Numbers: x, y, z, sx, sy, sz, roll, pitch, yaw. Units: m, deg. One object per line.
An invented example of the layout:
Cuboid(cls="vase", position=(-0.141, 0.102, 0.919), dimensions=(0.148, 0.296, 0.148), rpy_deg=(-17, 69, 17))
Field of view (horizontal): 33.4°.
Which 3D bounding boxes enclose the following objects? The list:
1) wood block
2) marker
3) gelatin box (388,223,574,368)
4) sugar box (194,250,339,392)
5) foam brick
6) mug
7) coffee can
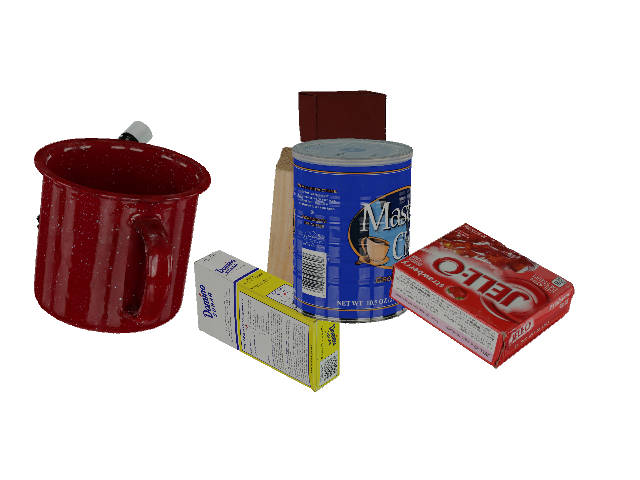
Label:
Cuboid(cls="wood block", position=(-0.018, -0.006, 1.379), dimensions=(0.090, 0.206, 0.090), rpy_deg=(7, 24, 2))
Cuboid(cls="marker", position=(-0.170, -0.047, 0.802), dimensions=(0.020, 0.020, 0.121), rpy_deg=(0, 41, 43))
Cuboid(cls="gelatin box", position=(0.099, 0.031, 0.662), dimensions=(0.073, 0.030, 0.089), rpy_deg=(-28, 47, -37))
Cuboid(cls="sugar box", position=(-0.058, 0.083, 1.139), dimensions=(0.176, 0.093, 0.048), rpy_deg=(26, 39, 36))
Cuboid(cls="foam brick", position=(0.022, -0.124, 1.082), dimensions=(0.078, 0.051, 0.053), rpy_deg=(-3, 13, -19))
Cuboid(cls="mug", position=(-0.105, 0.002, 0.569), dimensions=(0.093, 0.081, 0.117), rpy_deg=(-3, 25, -32))
Cuboid(cls="coffee can", position=(0.027, -0.011, 0.919), dimensions=(0.103, 0.140, 0.103), rpy_deg=(0, 14, 0))
